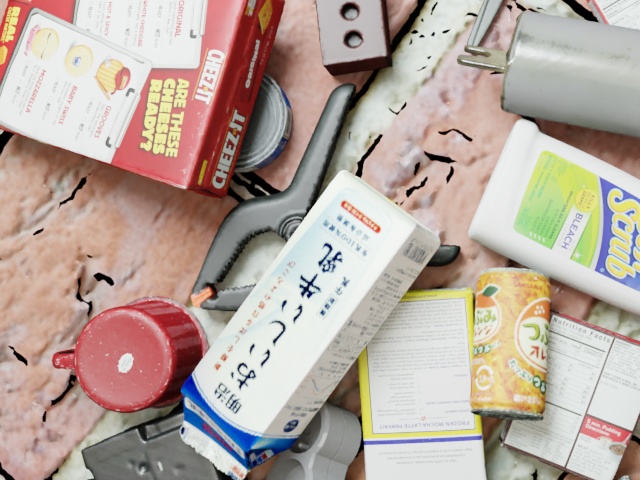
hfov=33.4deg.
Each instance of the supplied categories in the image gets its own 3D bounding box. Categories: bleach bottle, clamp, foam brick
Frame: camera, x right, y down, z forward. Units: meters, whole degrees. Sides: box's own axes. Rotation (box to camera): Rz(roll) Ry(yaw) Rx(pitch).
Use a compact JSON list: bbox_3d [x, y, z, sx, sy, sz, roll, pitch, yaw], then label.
[{"bbox_3d":[0.243,0.004,0.793,0.251,0.068,0.102,23,89,6],"label":"bleach bottle"},{"bbox_3d":[-0.006,0.001,0.845,0.210,0.036,0.164,-40,84,4],"label":"clamp"},{"bbox_3d":[0.026,-0.174,0.837,0.053,0.051,0.078,-7,87,9],"label":"foam brick"}]

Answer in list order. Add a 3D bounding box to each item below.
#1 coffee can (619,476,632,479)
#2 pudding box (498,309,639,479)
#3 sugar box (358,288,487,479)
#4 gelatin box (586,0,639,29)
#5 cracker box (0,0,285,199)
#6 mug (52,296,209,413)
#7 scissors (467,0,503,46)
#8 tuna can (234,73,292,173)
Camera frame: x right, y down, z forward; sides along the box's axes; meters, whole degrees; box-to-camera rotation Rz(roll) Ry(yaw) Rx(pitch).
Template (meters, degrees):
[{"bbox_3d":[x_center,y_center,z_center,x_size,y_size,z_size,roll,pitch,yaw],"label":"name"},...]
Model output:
[{"bbox_3d":[0.256,0.251,0.763,0.140,0.102,0.103,31,93,9],"label":"coffee can"},{"bbox_3d":[0.196,0.119,0.809,0.090,0.039,0.113,21,90,10],"label":"pudding box"},{"bbox_3d":[0.079,0.127,0.824,0.093,0.048,0.176,-4,90,9],"label":"sugar box"},{"bbox_3d":[0.256,-0.168,0.811,0.073,0.030,0.089,-31,85,8],"label":"gelatin box"},{"bbox_3d":[-0.151,-0.139,0.831,0.214,0.072,0.164,18,92,24],"label":"cracker box"},{"bbox_3d":[-0.154,0.092,0.843,0.117,0.081,0.093,-1,88,9],"label":"mug"},{"bbox_3d":[0.146,-0.253,0.838,0.096,0.016,0.202,40,95,9],"label":"scissors"},{"bbox_3d":[-0.066,-0.097,0.858,0.086,0.033,0.086,0,89,9],"label":"tuna can"}]
